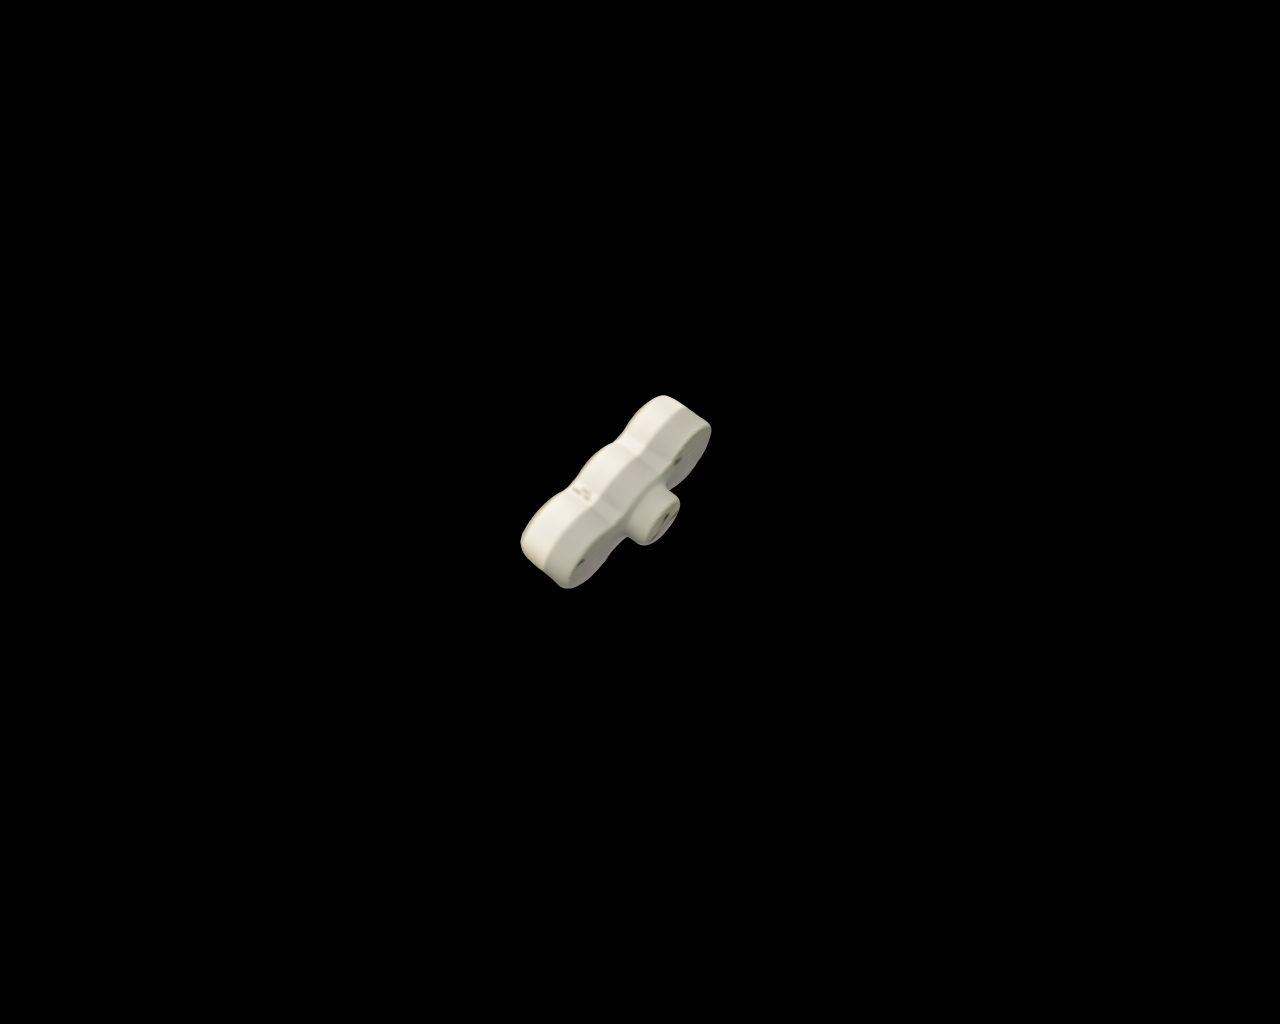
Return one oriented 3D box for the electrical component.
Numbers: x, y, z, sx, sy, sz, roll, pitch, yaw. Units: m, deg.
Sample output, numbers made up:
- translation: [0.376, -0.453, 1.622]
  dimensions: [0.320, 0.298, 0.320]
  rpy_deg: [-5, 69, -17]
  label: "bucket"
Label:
- translation: [0.001, -0.003, 0.650]
  dimensions: [0.074, 0.138, 0.052]
  rpy_deg: [38, -19, 16]
  label: "electrical component"
